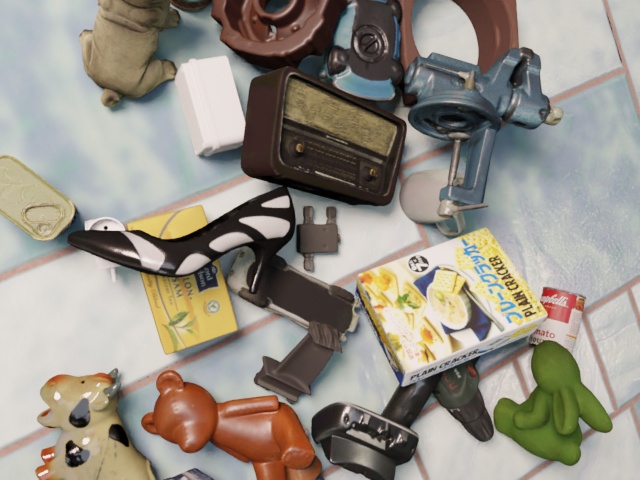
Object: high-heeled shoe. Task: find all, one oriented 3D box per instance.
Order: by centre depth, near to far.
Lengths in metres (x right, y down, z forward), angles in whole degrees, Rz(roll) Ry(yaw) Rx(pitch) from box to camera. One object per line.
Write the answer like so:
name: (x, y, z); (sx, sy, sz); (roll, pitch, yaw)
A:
high-heeled shoe: (-0.146, -0.024, 0.625); (0.248, 0.086, 0.145); (16, 79, -25)

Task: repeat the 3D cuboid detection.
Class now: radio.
radio: (0.010, -0.126, 0.714); (0.229, 0.073, 0.131); (12, 87, -39)

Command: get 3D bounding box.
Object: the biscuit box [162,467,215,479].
biscuit box: (-0.172, 0.401, 0.678); (0.059, 0.063, 0.202); (3, 96, -53)

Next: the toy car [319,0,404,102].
toy car: (0.050, -0.265, 0.749); (0.109, 0.103, 0.161); (4, 85, -23)

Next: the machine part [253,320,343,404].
machine part: (-0.028, 0.168, 0.731); (0.084, 0.039, 0.139); (37, 116, -11)

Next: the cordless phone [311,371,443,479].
cordless phone: (0.088, 0.234, 0.757); (0.146, 0.089, 0.184); (30, 91, -17)

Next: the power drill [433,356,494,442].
power drill: (0.247, 0.170, 0.842); (0.207, 0.086, 0.232); (-45, 101, -6)

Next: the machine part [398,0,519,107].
machine part: (0.193, -0.305, 0.809); (0.201, 0.087, 0.200); (-5, 93, -21)

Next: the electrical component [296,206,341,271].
electrical component: (-0.002, -0.002, 0.775); (0.063, 0.021, 0.094); (1, 90, -20)

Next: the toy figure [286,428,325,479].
toy figure: (-0.017, 0.338, 0.750); (0.058, 0.064, 0.154); (-22, 98, -12)

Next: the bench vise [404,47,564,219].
bench vise: (0.209, -0.139, 0.714); (0.223, 0.129, 0.240); (16, 79, -19)

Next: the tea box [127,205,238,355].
tea box: (-0.178, 0.048, 0.689); (0.098, 0.068, 0.169); (-18, 95, -19)

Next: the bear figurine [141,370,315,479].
bear figurine: (-0.122, 0.246, 0.681); (0.196, 0.132, 0.120); (19, 112, -25)

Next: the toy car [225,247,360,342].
toy car: (-0.033, 0.077, 0.749); (0.201, 0.056, 0.073); (28, 75, -19)

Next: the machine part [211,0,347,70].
machine part: (-0.051, -0.305, 0.694); (0.180, 0.056, 0.179); (-3, 79, 18)

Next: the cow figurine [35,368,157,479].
cow figurine: (-0.269, 0.245, 0.650); (0.127, 0.085, 0.194); (-34, 104, -17)

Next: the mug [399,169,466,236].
mug: (0.181, -0.055, 0.795); (0.081, 0.107, 0.109); (-26, 97, -16)

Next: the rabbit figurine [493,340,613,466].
rabbit figurine: (0.351, 0.244, 0.822); (0.121, 0.159, 0.170); (-4, 107, -11)

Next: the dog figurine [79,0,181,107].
dog figurine: (-0.216, -0.248, 0.609); (0.121, 0.191, 0.172); (4, 90, -19)
